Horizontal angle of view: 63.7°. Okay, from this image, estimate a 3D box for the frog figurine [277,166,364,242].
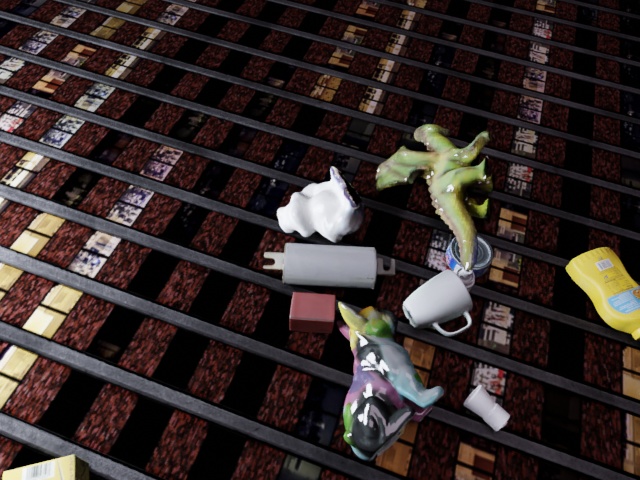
[{"bbox_3d":[0.003,-0.051,1.019,0.158,0.122,0.139,-36,68,15],"label":"frog figurine"}]

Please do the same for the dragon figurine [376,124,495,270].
[{"bbox_3d":[0.234,-0.117,1.078,0.243,0.119,0.420,5,49,24],"label":"dragon figurine"}]
